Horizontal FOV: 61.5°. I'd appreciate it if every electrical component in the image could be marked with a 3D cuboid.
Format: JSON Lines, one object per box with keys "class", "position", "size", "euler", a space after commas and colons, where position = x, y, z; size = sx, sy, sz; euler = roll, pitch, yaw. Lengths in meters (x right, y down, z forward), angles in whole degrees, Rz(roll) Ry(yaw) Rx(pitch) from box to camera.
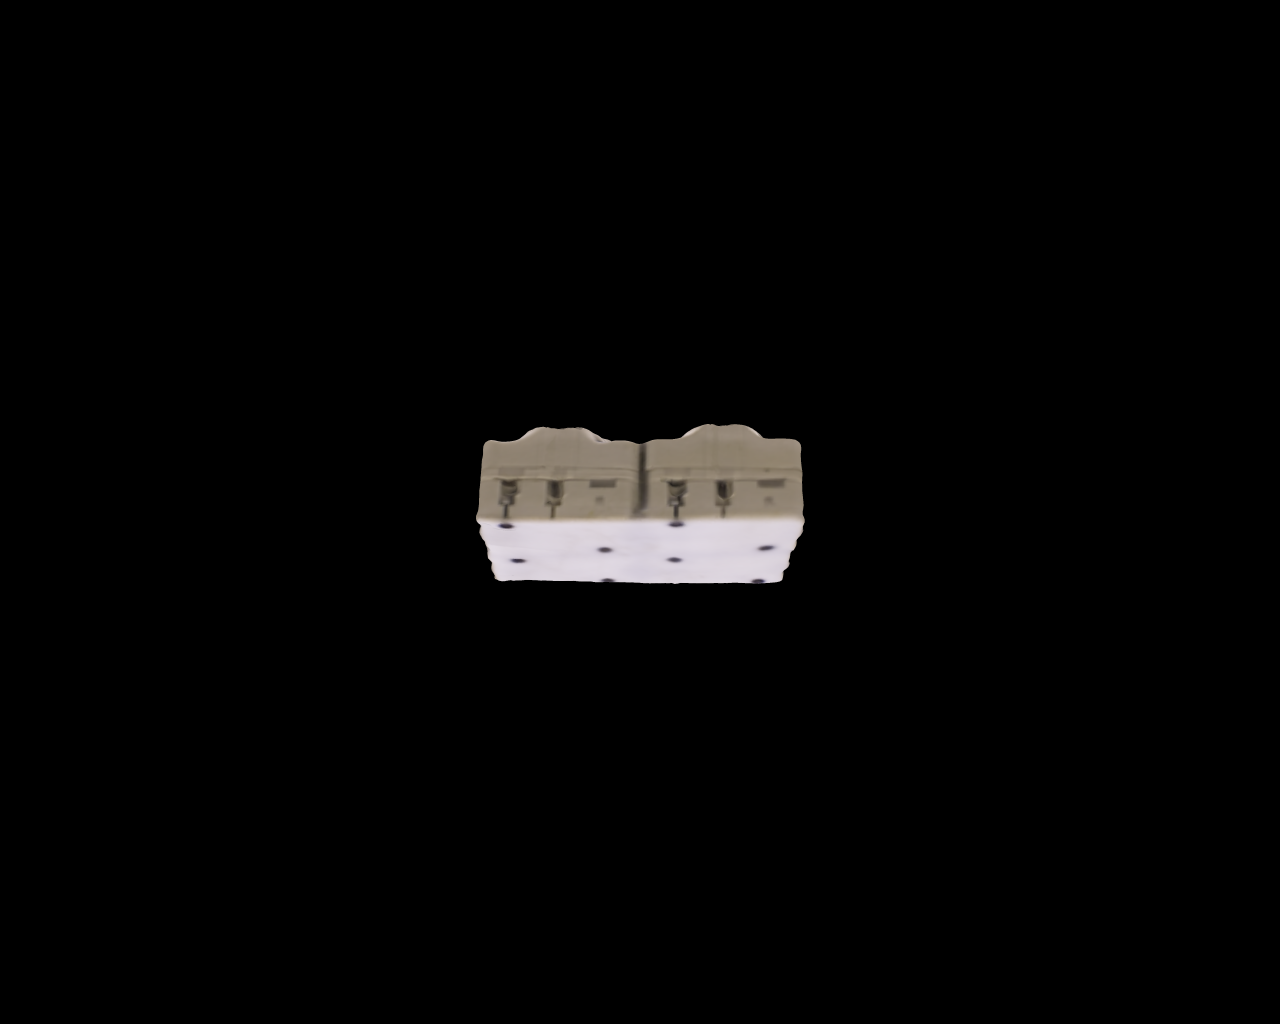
{"class": "electrical component", "position": [0.001, -0.003, 0.650], "size": [0.186, 0.060, 0.105], "euler": [0, -23, 0]}
